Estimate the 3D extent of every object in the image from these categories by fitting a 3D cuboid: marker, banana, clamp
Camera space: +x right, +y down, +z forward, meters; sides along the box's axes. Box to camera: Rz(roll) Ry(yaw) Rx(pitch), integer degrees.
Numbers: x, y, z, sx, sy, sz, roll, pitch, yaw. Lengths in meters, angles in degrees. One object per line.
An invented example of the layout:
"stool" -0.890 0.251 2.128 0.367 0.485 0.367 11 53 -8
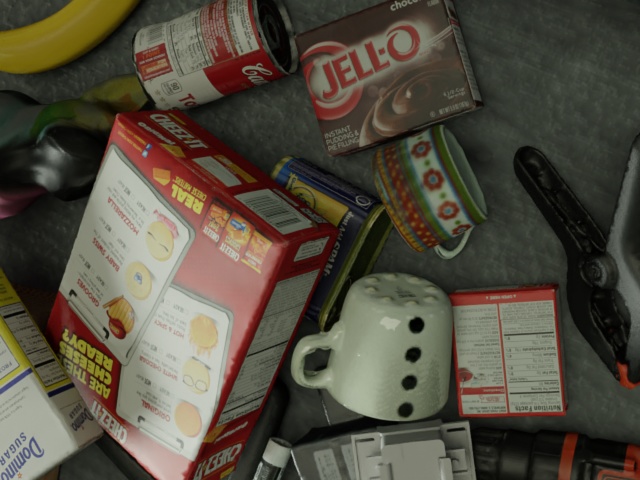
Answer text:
"marker" -0.050 0.201 0.774 0.020 0.020 0.121 24 95 16
"banana" -0.184 -0.178 0.805 0.198 0.037 0.069 -29 116 12
"clamp" 0.180 0.009 0.693 0.120 0.039 0.171 16 117 60
"clamp" -0.073 0.209 0.807 0.165 0.036 0.210 -21 86 17

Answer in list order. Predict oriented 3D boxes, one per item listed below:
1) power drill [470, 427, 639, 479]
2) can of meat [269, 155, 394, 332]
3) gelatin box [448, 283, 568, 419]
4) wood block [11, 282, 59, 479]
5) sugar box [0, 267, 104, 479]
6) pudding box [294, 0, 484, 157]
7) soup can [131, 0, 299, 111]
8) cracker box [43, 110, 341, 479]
"power drill" 0.173 0.223 0.713 0.185 0.057 0.188 7 97 21
"can of meat" -0.005 0.001 0.757 0.084 0.057 0.102 29 103 16
"gelatin box" 0.129 0.076 0.731 0.073 0.030 0.089 -5 95 19
"wood block" -0.259 0.143 0.837 0.091 0.090 0.206 13 98 16
"sugar box" -0.239 0.090 0.755 0.093 0.048 0.176 -34 88 17
"pudding box" 0.047 -0.115 0.739 0.114 0.039 0.090 -17 88 19
"soup can" -0.075 -0.136 0.764 0.102 0.068 0.068 -15 89 20
"cracker box" -0.097 0.041 0.738 0.164 0.071 0.214 36 118 26
